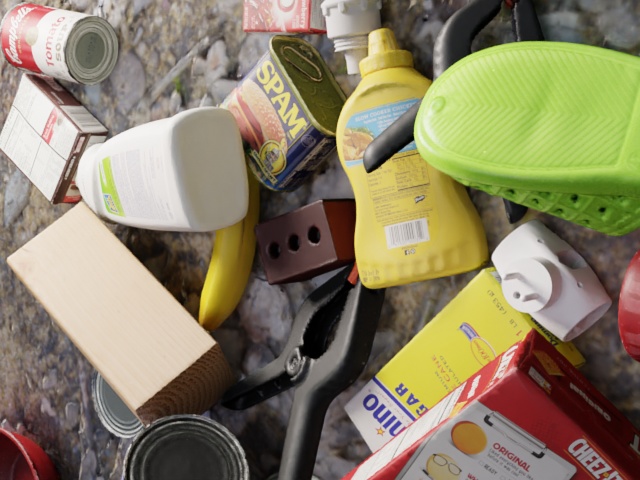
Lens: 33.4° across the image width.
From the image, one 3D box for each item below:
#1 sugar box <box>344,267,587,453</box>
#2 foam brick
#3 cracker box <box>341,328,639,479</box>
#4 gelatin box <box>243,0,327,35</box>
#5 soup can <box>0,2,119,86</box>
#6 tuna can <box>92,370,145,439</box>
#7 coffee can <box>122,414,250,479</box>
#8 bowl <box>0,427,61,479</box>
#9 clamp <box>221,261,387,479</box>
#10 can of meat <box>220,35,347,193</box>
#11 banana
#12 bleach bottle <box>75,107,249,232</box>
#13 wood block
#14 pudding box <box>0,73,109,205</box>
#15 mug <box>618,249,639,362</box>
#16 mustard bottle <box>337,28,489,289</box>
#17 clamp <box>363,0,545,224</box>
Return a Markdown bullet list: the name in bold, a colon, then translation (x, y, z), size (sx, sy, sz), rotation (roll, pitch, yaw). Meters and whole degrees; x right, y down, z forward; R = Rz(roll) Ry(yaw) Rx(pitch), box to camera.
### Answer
- **sugar box**: translation (0.102, 0.109, 0.794), size (0.176, 0.048, 0.093), rotation (-49, 65, 29)
- **foam brick**: translation (-0.006, 0.001, 0.866), size (0.078, 0.051, 0.053), rotation (-21, 80, 38)
- **cracker box**: translation (0.124, 0.186, 0.736), size (0.164, 0.072, 0.214), rotation (45, 121, -1)
- **gelatin box**: translation (-0.027, -0.215, 0.880), size (0.073, 0.030, 0.089), rotation (9, 99, 38)
- **soup can**: translation (-0.254, -0.191, 1.038), size (0.102, 0.068, 0.068), rotation (18, 104, 35)
- **tuna can**: translation (-0.179, 0.145, 1.026), size (0.086, 0.033, 0.086), rotation (3, 96, 38)
- **coffee can**: translation (-0.122, 0.224, 0.910), size (0.103, 0.102, 0.140), rotation (55, 150, 22)
- **bowl**: translation (-0.323, 0.271, 1.136), size (0.162, 0.055, 0.162), rotation (4, 96, 38)
- **clamp**: translation (-0.014, 0.105, 0.875), size (0.210, 0.036, 0.165), rotation (-63, 33, 11)
- **can of meat**: translation (-0.027, -0.101, 0.873), size (0.084, 0.057, 0.102), rotation (-43, 67, 35)
- **banana**: translation (-0.081, -0.015, 0.937), size (0.070, 0.037, 0.198), rotation (6, 96, 56)
- **bleach bottle**: translation (-0.157, -0.061, 0.948), size (0.251, 0.067, 0.102), rotation (6, 107, 55)
- **wood block**: translation (-0.179, 0.074, 0.965), size (0.090, 0.090, 0.206), rotation (-40, 61, -14)
- **pudding box**: translation (-0.272, -0.103, 1.078), size (0.114, 0.039, 0.090), rotation (43, 118, 30)
- **mug**: translation (0.242, 0.033, 0.658), size (0.082, 0.093, 0.117), rotation (10, 69, 42)
- **mustard bottle**: translation (0.062, -0.064, 0.801), size (0.096, 0.058, 0.191), rotation (-12, 86, 25)
- **clamp**: translation (0.119, -0.098, 0.751), size (0.120, 0.039, 0.171), rotation (28, 93, -2)
